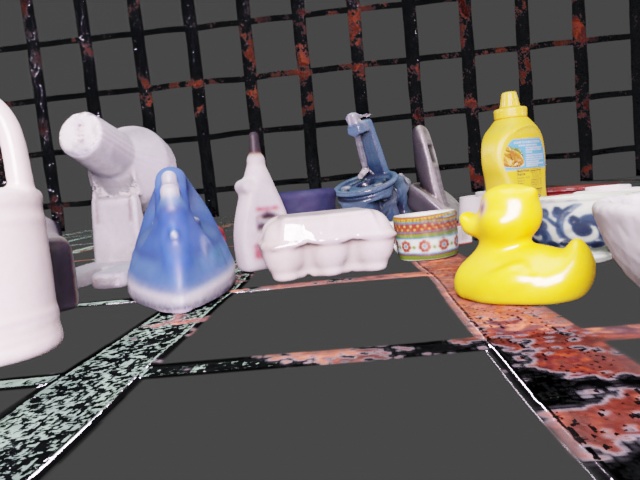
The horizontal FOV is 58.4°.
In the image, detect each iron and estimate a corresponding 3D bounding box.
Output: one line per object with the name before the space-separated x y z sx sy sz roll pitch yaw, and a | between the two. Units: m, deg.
iron | -0.152 -0.015 0.608 0.119 0.141 0.258 -7 6 -13

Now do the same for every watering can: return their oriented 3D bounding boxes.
watering can | -0.244 -0.012 0.394 0.101 0.194 0.172 -8 6 -20

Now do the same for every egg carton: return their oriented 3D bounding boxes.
egg carton | 0.006 0.002 0.643 0.150 0.069 0.107 -6 6 -8

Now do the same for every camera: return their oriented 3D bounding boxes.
camera | -0.331 0.028 0.561 0.142 0.101 0.137 -1 7 40

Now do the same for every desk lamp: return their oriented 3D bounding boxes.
desk lamp | -0.269 -0.054 0.756 0.118 0.213 0.203 -5 6 6

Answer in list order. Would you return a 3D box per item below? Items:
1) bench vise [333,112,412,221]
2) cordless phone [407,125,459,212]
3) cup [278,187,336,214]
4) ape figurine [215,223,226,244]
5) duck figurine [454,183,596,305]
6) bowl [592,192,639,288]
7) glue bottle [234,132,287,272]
bench vise | 0.093 -0.123 1.066 0.121 0.220 0.208 -3 6 21
cordless phone | 0.207 -0.113 1.033 0.094 0.185 0.148 -3 6 22
cup | -0.026 -0.022 0.799 0.092 0.095 0.117 -8 6 -27
ape figurine | -0.189 -0.015 0.907 0.078 0.092 0.076 -7 6 -12
duck figurine | 0.148 0.000 0.427 0.104 0.086 0.078 0 8 45
bowl | 0.240 0.008 0.309 0.167 0.075 0.167 -6 5 1
glue bottle | -0.077 -0.050 0.727 0.078 0.173 0.037 -11 8 -41
